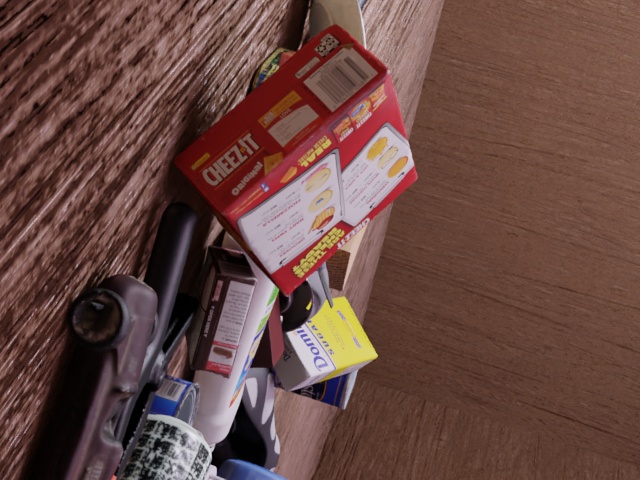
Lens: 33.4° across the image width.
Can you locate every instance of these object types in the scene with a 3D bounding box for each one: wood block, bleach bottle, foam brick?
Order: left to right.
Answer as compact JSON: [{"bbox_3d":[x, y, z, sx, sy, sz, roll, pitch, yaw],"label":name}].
[{"bbox_3d":[-0.090,0.104,1.071,0.102,0.068,0.251,-62,170,-70],"label":"bleach bottle"},{"bbox_3d":[-0.072,0.093,1.140,0.051,0.053,0.078,-58,145,-67],"label":"foam brick"},{"bbox_3d":[0.024,-0.042,1.506,0.091,0.090,0.206,99,10,-51],"label":"wood block"}]

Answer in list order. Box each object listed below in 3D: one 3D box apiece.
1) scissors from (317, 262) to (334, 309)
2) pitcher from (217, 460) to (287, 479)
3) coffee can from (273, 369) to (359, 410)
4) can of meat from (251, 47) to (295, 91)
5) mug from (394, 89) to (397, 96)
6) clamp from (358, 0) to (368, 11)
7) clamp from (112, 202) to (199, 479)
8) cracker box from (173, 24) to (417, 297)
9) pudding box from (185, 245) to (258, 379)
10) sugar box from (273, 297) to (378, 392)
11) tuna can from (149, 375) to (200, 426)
[{"bbox_3d":[-0.007,0.001,1.099,0.201,0.016,0.096,68,11,-71],"label":"scissors"},{"bbox_3d":[-0.104,0.373,1.181,0.242,0.149,0.145,-65,151,-21],"label":"pitcher"},{"bbox_3d":[-0.019,0.157,1.431,0.102,0.140,0.103,18,89,-83],"label":"coffee can"},{"bbox_3d":[-0.014,-0.135,0.993,0.102,0.084,0.057,-61,166,-60],"label":"can of meat"},{"bbox_3d":[0.036,-0.146,1.215,0.117,0.081,0.093,-40,-171,-11],"label":"mug"},{"bbox_3d":[0.009,-0.209,1.198,0.171,0.039,0.120,-56,165,-41],"label":"clamp"},{"bbox_3d":[-0.132,0.094,0.803,0.164,0.036,0.210,95,12,-67],"label":"clamp"},{"bbox_3d":[-0.011,-0.057,0.873,0.164,0.072,0.213,-42,159,-5],"label":"cracker box"},{"bbox_3d":[-0.089,0.060,0.937,0.113,0.039,0.090,-126,-130,-76],"label":"pudding box"},{"bbox_3d":[-0.003,0.123,1.296,0.048,0.093,0.176,-36,166,23],"label":"sugar box"},{"bbox_3d":[-0.137,0.163,0.944,0.086,0.034,0.086,18,89,-83],"label":"tuna can"}]
